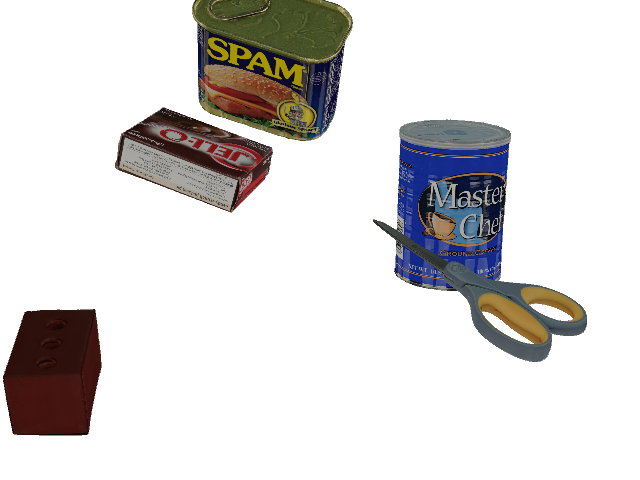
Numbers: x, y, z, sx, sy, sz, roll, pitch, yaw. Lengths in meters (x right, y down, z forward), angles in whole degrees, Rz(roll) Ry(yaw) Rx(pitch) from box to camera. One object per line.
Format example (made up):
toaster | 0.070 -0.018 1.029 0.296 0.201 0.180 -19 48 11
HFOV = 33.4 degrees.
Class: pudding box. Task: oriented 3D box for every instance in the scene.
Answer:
pudding box | -0.108 -0.072 0.928 0.113 0.039 0.090 19 24 8

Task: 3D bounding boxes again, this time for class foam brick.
foam brick | -0.184 0.091 0.739 0.053 0.051 0.078 -1 31 -4

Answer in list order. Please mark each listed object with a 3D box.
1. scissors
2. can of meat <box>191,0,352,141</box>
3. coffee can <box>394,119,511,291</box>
scissors | 0.125 0.028 0.820 0.096 0.016 0.202 -5 32 -24
can of meat | -0.035 -0.121 0.721 0.102 0.057 0.084 19 -36 8
coffee can | 0.123 -0.035 1.005 0.103 0.140 0.103 1 17 0
